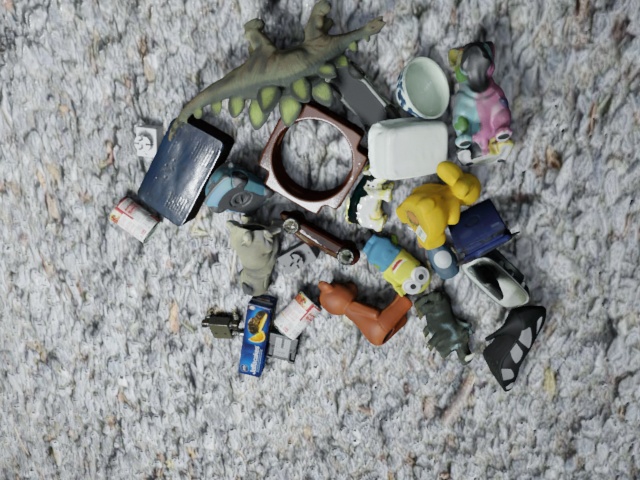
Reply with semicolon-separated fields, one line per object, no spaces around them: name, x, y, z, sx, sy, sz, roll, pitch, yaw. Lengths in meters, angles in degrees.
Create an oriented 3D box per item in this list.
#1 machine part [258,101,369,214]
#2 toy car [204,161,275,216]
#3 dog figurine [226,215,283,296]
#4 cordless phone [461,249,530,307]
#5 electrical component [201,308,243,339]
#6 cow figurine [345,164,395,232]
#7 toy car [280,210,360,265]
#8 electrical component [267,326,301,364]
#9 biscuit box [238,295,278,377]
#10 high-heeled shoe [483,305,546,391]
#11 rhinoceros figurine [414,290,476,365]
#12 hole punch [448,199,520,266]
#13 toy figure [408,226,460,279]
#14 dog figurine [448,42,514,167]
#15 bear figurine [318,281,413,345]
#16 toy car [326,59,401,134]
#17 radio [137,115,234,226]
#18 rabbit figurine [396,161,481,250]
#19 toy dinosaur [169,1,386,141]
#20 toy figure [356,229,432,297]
machine part;-0.011;-0.175;1.138;0.201;0.087;0.201;30;110;-1
toy car;-0.182;-0.120;1.173;0.109;0.161;0.103;-45;59;30
dog figurine;-0.149;0.052;1.202;0.121;0.172;0.190;11;104;18
cordless phone;0.375;0.098;1.112;0.146;0.184;0.088;43;106;-6
electrical component;-0.241;0.208;1.339;0.102;0.045;0.078;-3;137;14
cow figurine;0.109;-0.106;1.152;0.098;0.068;0.167;14;110;11
toy car;-0.002;-0.004;1.194;0.202;0.089;0.053;28;108;-2
electrical component;-0.084;0.237;1.317;0.075;0.048;0.119;16;113;3
biscuit box;-0.154;0.236;1.322;0.063;0.059;0.202;13;111;6
high-heeled shoe;0.447;0.243;1.205;0.145;0.086;0.248;-27;131;1
rhinoceros figurine;0.289;0.202;1.229;0.112;0.073;0.190;-26;101;7
hole punch;0.332;-0.018;1.120;0.142;0.116;0.092;-28;94;18
toy figure;0.252;0.012;1.174;0.064;0.058;0.154;-36;101;-19
dog figurine;0.307;-0.271;1.043;0.109;0.191;0.219;-7;74;16
bear figurine;0.094;0.148;1.233;0.196;0.132;0.120;38;151;26
toy car;0.092;-0.282;1.098;0.073;0.056;0.201;-40;97;27
radio;-0.304;-0.158;1.204;0.131;0.073;0.229;32;110;-1
rabbit figurine;0.255;-0.089;1.092;0.173;0.162;0.122;-27;60;-15
toy dinosaur;-0.094;-0.323;1.044;0.472;0.105;0.198;-16;74;14
toy figure;0.168;0.046;1.188;0.180;0.089;0.082;37;124;5
